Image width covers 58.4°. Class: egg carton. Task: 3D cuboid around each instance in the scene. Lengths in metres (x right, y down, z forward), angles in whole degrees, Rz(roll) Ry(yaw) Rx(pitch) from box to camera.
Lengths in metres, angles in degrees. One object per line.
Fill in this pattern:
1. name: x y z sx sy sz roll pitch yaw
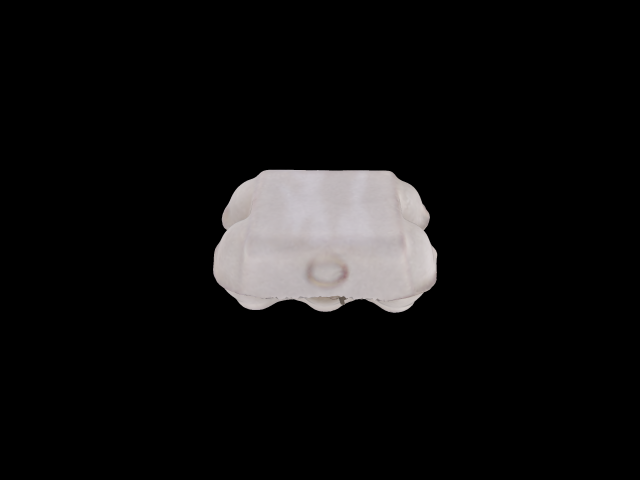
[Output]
1. egg carton: 0.004 0.001 0.400 0.150 0.069 0.107 0 39 0
